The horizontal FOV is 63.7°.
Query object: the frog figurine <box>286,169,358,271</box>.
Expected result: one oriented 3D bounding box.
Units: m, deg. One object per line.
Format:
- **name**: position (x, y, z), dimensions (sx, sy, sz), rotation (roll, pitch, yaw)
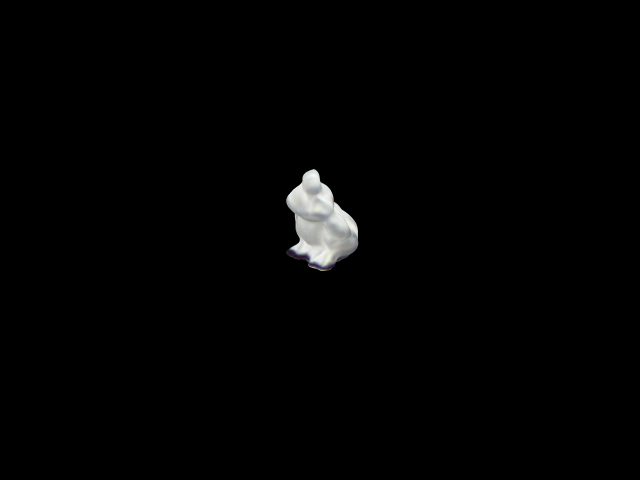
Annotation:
- **frog figurine**: position (0.003, -0.043, 0.850), dimensions (0.123, 0.157, 0.139), rotation (-6, 21, -16)
